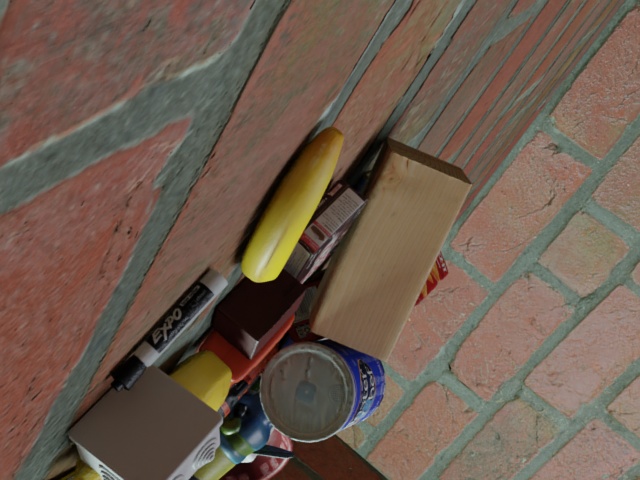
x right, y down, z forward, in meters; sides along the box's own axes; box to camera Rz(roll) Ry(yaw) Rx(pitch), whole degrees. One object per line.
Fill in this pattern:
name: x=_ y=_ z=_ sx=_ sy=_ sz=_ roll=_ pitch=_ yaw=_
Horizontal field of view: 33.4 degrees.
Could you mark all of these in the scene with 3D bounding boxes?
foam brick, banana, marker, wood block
foam brick: x=-0.058 y=0.065 z=1.021 sx=0.078 sy=0.053 sz=0.051 roll=-45 pitch=171 yaw=-28
banana: x=-0.031 y=-0.016 z=0.882 sx=0.198 sy=0.037 sz=0.069 roll=-59 pitch=-173 yaw=53
marker: x=-0.119 y=0.071 z=0.836 sx=0.121 sy=0.020 sz=0.020 roll=-48 pitch=171 yaw=-18
wood block: x=0.070 y=0.009 z=1.118 sx=0.090 sy=0.090 sz=0.206 roll=-91 pitch=-156 yaw=-75

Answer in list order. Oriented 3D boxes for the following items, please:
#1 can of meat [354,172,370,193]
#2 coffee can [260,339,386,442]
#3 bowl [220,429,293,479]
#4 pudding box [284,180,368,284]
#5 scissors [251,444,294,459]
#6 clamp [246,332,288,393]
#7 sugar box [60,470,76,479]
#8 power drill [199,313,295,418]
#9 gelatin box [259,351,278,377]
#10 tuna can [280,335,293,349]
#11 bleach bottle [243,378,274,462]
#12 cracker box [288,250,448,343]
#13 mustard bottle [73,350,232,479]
can of meat: x=0.056 y=-0.031 z=1.208 sx=0.084 sy=0.057 sz=0.102 roll=-55 pitch=171 yaw=16
coffee can: x=0.006 y=0.159 z=1.158 sx=0.103 sy=0.103 sz=0.140 roll=-52 pitch=165 yaw=9
bowl: x=-0.122 y=0.290 z=1.515 sx=0.162 sy=0.055 sz=0.162 roll=-11 pitch=136 yaw=-11
pudding box: x=-0.007 y=0.001 z=1.059 sx=0.090 sy=0.039 sz=0.114 roll=-46 pitch=172 yaw=-30
scissors: x=-0.118 y=0.256 z=1.276 sx=0.096 sy=0.016 sz=0.202 roll=-37 pitch=-154 yaw=-23
clamp: x=-0.077 y=0.145 z=1.345 sx=0.171 sy=0.039 sz=0.120 roll=-51 pitch=164 yaw=-26
sugar box: x=-0.235 y=0.250 z=0.923 sx=0.093 sy=0.048 sz=0.176 roll=-51 pitch=176 yaw=6
power drill: x=-0.099 y=0.137 z=1.114 sx=0.184 sy=0.057 sz=0.188 roll=-50 pitch=176 yaw=-27
gelatin box: x=-0.056 y=0.153 z=1.262 sx=0.030 sy=0.073 sz=0.089 roll=-48 pitch=149 yaw=-12
tuna can: x=-0.026 y=0.139 z=1.361 sx=0.086 sy=0.034 sz=0.086 roll=-56 pitch=171 yaw=-14
bleach bottle: x=-0.065 y=0.180 z=1.437 sx=0.103 sy=0.068 sz=0.250 roll=-4 pitch=-139 yaw=47
cracker box: x=0.058 y=0.056 z=1.307 sx=0.164 sy=0.072 sz=0.213 roll=-20 pitch=-179 yaw=17
mustard bottle: x=-0.155 y=0.171 z=0.947 sx=0.096 sy=0.058 sz=0.191 roll=-49 pitch=174 yaw=30
